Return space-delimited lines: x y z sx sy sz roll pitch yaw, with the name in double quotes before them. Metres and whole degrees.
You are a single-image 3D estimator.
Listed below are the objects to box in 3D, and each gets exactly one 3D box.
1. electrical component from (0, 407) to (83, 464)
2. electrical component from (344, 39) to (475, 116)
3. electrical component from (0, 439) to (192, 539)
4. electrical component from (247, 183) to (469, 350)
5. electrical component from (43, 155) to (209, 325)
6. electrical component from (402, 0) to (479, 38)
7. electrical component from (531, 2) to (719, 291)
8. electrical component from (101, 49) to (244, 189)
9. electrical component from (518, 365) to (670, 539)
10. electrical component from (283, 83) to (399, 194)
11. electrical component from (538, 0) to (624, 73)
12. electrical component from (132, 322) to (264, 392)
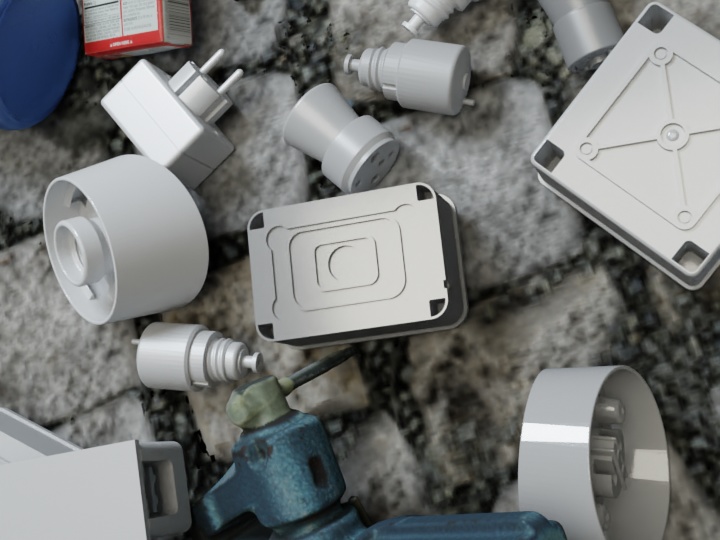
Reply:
"electrical component" -0.205 0.138 0.655 0.113 0.057 0.078 23 89 19
"electrical component" 0.029 -0.114 0.625 0.078 0.040 0.040 12 86 19
"electrical component" -0.183 0.159 0.581 0.186 0.060 0.105 -12 79 15
"electrical component" 0.000 0.000 0.609 0.113 0.057 0.078 -9 80 16
"electrical component" -0.145 -0.017 0.645 0.099 0.064 0.099 25 124 44
"electrical component" 0.054 -0.169 0.625 0.040 0.040 0.078 42 96 18
"electrical component" 0.165 -0.064 0.566 0.109 0.056 0.108 39 95 19
"electrical component" -0.105 -0.102 0.663 0.077 0.047 0.065 -44 72 8
"electrical component" 0.117 0.096 0.539 0.064 0.099 0.099 2 83 24
"electrical component" -0.011 -0.076 0.630 0.055 0.045 0.045 41 96 18
"electrical component" 0.123 -0.144 0.600 0.044 0.044 0.065 -21 81 14
"electrical component" -0.096 0.053 0.641 0.078 0.040 0.040 3 83 18
